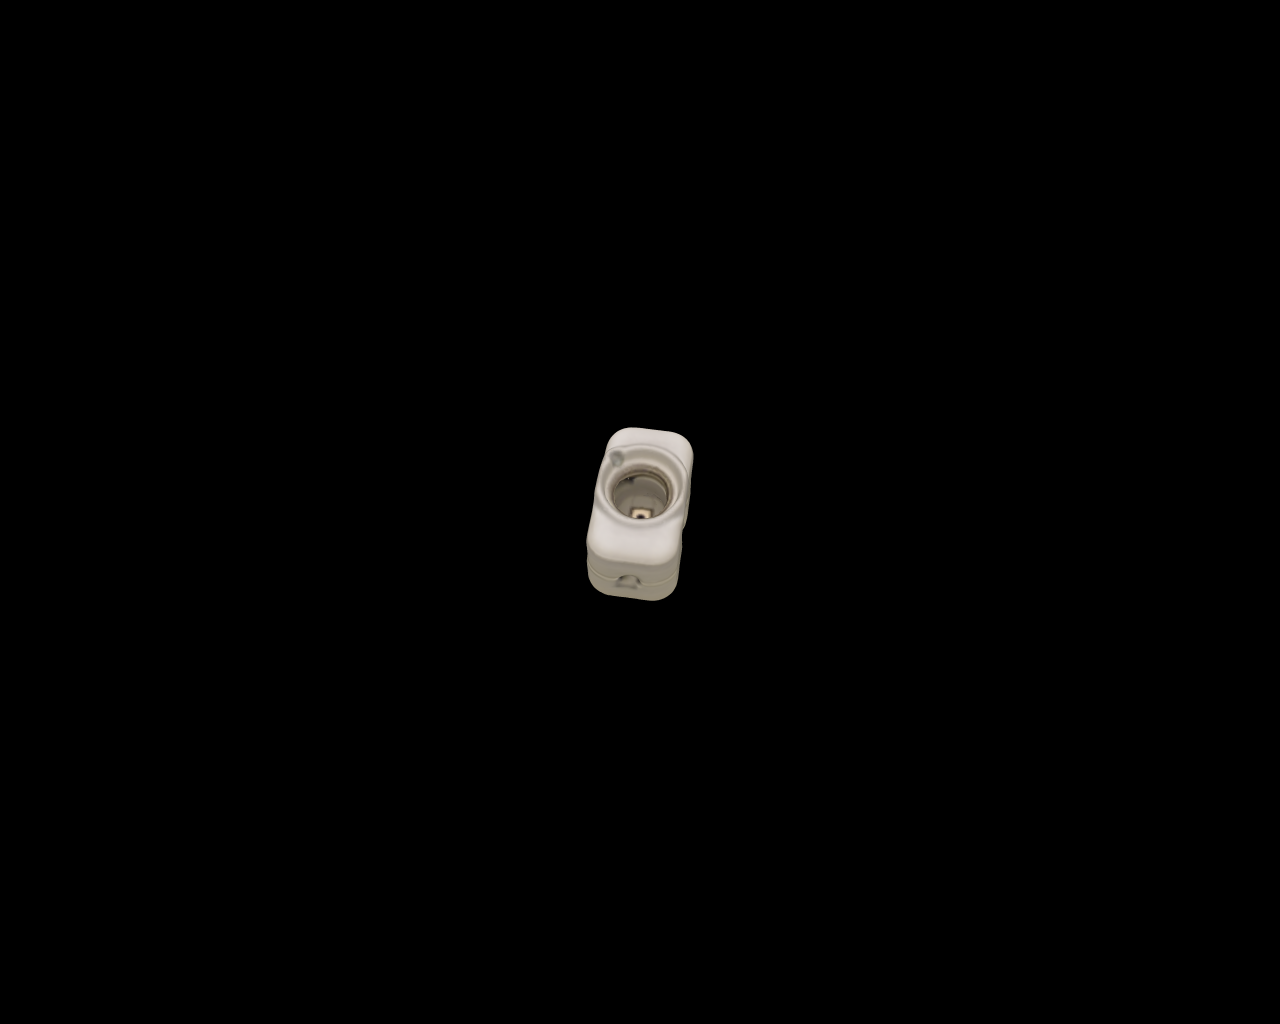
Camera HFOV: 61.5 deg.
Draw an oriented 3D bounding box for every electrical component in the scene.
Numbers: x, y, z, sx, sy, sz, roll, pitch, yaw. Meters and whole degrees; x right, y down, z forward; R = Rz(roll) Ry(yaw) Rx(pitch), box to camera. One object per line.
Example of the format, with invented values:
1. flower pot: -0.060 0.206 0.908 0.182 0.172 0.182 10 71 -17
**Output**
1. electrical component: 0.001 -0.003 0.650 0.054 0.095 0.059 7 -32 5
